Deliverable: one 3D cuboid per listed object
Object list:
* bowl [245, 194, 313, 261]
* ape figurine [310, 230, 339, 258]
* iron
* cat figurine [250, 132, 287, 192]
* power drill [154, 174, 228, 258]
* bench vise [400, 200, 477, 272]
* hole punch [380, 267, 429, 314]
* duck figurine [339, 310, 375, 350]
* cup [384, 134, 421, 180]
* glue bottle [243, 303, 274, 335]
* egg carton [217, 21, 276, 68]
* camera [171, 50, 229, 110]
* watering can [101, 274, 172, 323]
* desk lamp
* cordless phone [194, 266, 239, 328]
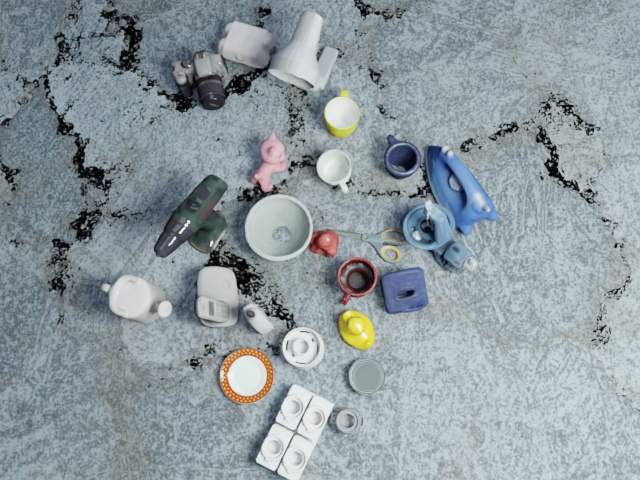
[{"bbox_3d":[-0.099,-0.023,1.413,0.167,0.075,0.167,0,77,2],"label":"bowl"},{"bbox_3d":[0.013,0.005,1.393,0.076,0.092,0.077,-35,78,-6],"label":"ape figurine"},{"bbox_3d":[0.334,-0.148,1.392,0.118,0.141,0.258,-28,77,-4],"label":"iron"},{"bbox_3d":[-0.129,-0.199,1.434,0.067,0.118,0.128,30,79,9],"label":"cat figurine"},{"bbox_3d":[-0.290,-0.038,1.355,0.075,0.208,0.230,29,79,9],"label":"power drill"},{"bbox_3d":[0.286,-0.022,1.323,0.207,0.220,0.121,25,79,8],"label":"bench vise"},{"bbox_3d":[0.202,0.122,1.358,0.108,0.091,0.101,-13,76,-1],"label":"hole punch"},{"bbox_3d":[0.087,0.209,1.345,0.077,0.086,0.104,-36,78,-6],"label":"duck figurine"},{"bbox_3d":[0.196,-0.200,1.434,0.092,0.095,0.117,-27,77,-4],"label":"cup"},{"bbox_3d":[-0.149,0.176,1.316,0.037,0.173,0.078,-38,78,-6],"label":"glue bottle"},{"bbox_3d":[-0.197,-0.523,1.538,0.150,0.069,0.107,17,78,6],"label":"egg carton"},{"bbox_3d":[-0.309,-0.414,1.501,0.143,0.101,0.137,-14,76,-1],"label":"camera"},{"bbox_3d":[-0.427,0.133,1.326,0.173,0.194,0.101,-3,76,2],"label":"watering can"},{"bbox_3d":[-0.038,-0.460,1.443,0.118,0.213,0.203,19,78,7],"label":"desk lamp"},{"bbox_3d":[-0.250,0.127,1.326,0.094,0.185,0.147,-9,76,0],"label":"cordless phone"}]
